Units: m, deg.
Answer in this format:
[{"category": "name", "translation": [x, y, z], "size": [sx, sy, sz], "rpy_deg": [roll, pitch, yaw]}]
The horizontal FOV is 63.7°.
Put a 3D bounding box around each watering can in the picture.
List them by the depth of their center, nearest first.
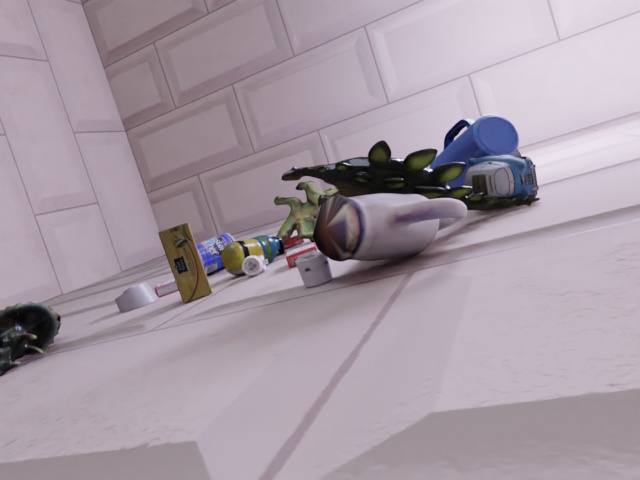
[{"category": "watering can", "translation": [0.091, -0.014, 0.869], "size": [0.225, 0.105, 0.344], "rpy_deg": [-3, -9, -22]}]

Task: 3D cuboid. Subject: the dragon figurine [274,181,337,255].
[{"category": "dragon figurine", "translation": [0.005, -0.076, 1.506], "size": [0.409, 0.120, 0.248], "rpy_deg": [-29, 41, 6]}]
